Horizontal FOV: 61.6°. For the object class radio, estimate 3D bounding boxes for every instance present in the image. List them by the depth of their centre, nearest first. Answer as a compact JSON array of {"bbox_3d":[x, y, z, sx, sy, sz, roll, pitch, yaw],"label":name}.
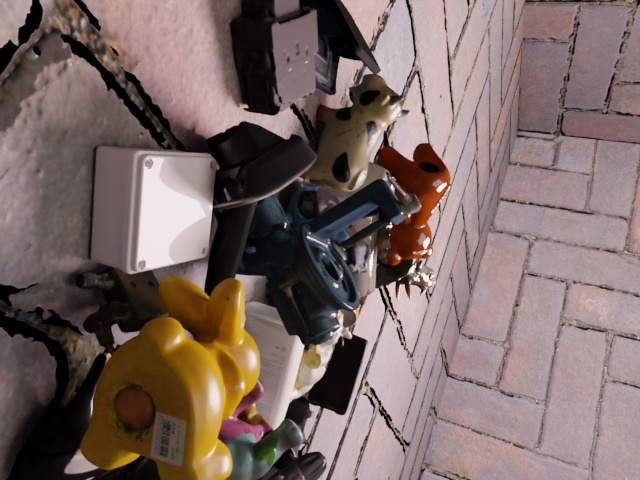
[{"bbox_3d":[0.034,0.234,0.968,0.229,0.073,0.131,69,39,-76],"label":"radio"}]

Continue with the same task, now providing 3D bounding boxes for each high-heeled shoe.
[{"bbox_3d":[-0.179,0.188,0.548,0.248,0.086,0.145,29,78,-60],"label":"high-heeled shoe"}]

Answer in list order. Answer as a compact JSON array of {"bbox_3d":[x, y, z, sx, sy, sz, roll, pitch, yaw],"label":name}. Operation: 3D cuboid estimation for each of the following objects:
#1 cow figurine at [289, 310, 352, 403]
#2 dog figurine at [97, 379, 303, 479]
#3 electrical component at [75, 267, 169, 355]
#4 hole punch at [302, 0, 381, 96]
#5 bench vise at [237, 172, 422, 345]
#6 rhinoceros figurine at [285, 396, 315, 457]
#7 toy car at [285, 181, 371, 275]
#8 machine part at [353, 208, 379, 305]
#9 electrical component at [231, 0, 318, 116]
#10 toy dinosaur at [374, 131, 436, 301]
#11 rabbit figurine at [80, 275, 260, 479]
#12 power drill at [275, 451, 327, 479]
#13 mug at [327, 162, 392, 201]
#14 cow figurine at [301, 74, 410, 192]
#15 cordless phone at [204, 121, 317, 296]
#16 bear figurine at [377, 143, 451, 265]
[{"bbox_3d":[-0.006,0.160,0.791,0.167,0.068,0.098,-54,153,19],"label":"cow figurine"},{"bbox_3d":[-0.139,0.253,0.588,0.219,0.109,0.191,-27,152,-30],"label":"dog figurine"},{"bbox_3d":[-0.179,0.065,0.509,0.045,0.078,0.102,-42,167,17],"label":"electrical component"},{"bbox_3d":[0.015,-0.276,0.758,0.142,0.092,0.116,4,62,-64],"label":"hole punch"},{"bbox_3d":[0.003,-0.004,0.647,0.128,0.241,0.224,31,31,-58],"label":"bench vise"},{"bbox_3d":[-0.058,0.354,0.895,0.112,0.073,0.190,6,96,-64],"label":"rhinoceros figurine"},{"bbox_3d":[-0.002,-0.002,0.802,0.103,0.161,0.109,-36,170,18],"label":"toy car"},{"bbox_3d":[0.068,0.018,1.006,0.079,0.079,0.242,-42,138,-52],"label":"machine part"},{"bbox_3d":[-0.051,-0.231,0.651,0.115,0.058,0.134,-50,145,-49],"label":"electrical component"},{"bbox_3d":[0.134,-0.022,1.094,0.404,0.131,0.192,55,51,-50],"label":"toy dinosaur"},{"bbox_3d":[-0.113,0.113,0.481,0.173,0.122,0.162,2,87,-68],"label":"rabbit figurine"},{"bbox_3d":[-0.081,0.438,0.786,0.232,0.086,0.207,-10,113,-39],"label":"power drill"},{"bbox_3d":[0.060,-0.088,0.898,0.080,0.107,0.109,54,50,-57],"label":"mug"},{"bbox_3d":[0.059,-0.168,0.836,0.085,0.127,0.195,36,71,-67],"label":"cow figurine"},{"bbox_3d":[-0.083,-0.021,0.572,0.088,0.147,0.184,17,81,-31],"label":"cordless phone"},{"bbox_3d":[0.164,-0.060,0.973,0.120,0.132,0.195,-11,134,-24],"label":"bear figurine"}]
